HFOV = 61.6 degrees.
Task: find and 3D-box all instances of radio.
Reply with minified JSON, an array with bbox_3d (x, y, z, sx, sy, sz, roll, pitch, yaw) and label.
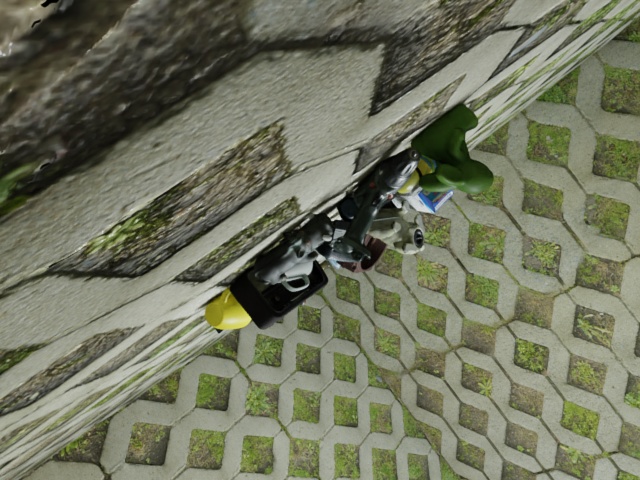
[{"bbox_3d":[-0.088,0.102,1.255,0.073,0.131,0.229,-38,175,41],"label":"radio"}]

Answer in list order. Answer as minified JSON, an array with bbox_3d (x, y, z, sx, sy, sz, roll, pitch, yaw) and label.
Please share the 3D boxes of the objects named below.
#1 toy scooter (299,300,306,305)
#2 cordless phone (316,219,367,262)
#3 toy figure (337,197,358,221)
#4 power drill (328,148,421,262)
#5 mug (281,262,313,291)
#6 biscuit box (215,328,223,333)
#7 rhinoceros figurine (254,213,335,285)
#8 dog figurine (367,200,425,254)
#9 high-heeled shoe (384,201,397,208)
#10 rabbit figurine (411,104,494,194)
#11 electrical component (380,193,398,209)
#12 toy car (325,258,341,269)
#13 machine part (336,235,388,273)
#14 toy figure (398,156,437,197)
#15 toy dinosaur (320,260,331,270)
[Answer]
[{"bbox_3d":[-0.063,0.098,1.396,0.075,0.135,0.184,-42,175,31],"label":"toy scooter"},{"bbox_3d":[0.003,-0.002,1.231,0.184,0.088,0.146,6,180,45],"label":"cordless phone"},{"bbox_3d":[0.077,-0.064,1.245,0.058,0.064,0.154,-44,173,3],"label":"toy figure"},{"bbox_3d":[0.101,-0.066,1.050,0.207,0.086,0.232,-68,-169,-14],"label":"power drill"},{"bbox_3d":[-0.077,0.065,1.183,0.107,0.109,0.081,-16,167,-37],"label":"mug"},{"bbox_3d":[-0.229,0.177,1.388,0.059,0.063,0.202,-34,175,-38],"label":"biscuit box"},{"bbox_3d":[-0.053,0.015,1.070,0.190,0.073,0.112,-36,165,12],"label":"rhinoceros figurine"},{"bbox_3d":[0.172,-0.022,1.455,0.191,0.172,0.121,-5,-144,44],"label":"dog figurine"},{"bbox_3d":[0.200,-0.136,1.533,0.249,0.086,0.145,-16,134,-34],"label":"high-heeled shoe"},{"bbox_3d":[0.275,-0.162,1.078,0.159,0.170,0.121,-36,175,-24],"label":"rabbit figurine"},{"bbox_3d":[0.144,-0.110,1.336,0.115,0.058,0.134,-38,176,-3],"label":"electrical component"},{"bbox_3d":[0.065,0.017,1.865,0.161,0.109,0.103,-47,-157,-20],"label":"toy car"},{"bbox_3d":[0.151,0.004,1.753,0.201,0.087,0.201,-3,121,-60],"label":"machine part"},{"bbox_3d":[0.226,-0.163,1.289,0.180,0.089,0.082,-45,170,-47],"label":"toy figure"},{"bbox_3d":[-0.081,0.135,1.892,0.198,0.105,0.471,-28,164,-16],"label":"toy dinosaur"}]
